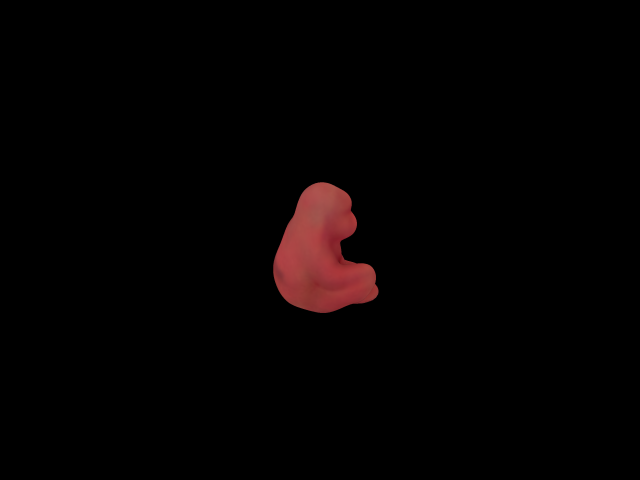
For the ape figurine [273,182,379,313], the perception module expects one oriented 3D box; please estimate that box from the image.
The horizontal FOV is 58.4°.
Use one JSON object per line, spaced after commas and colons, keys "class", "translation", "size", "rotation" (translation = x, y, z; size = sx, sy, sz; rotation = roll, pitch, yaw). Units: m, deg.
{"class": "ape figurine", "translation": [0.004, 0.001, 0.400], "size": [0.076, 0.092, 0.077], "rotation": [-6, 43, -6]}
